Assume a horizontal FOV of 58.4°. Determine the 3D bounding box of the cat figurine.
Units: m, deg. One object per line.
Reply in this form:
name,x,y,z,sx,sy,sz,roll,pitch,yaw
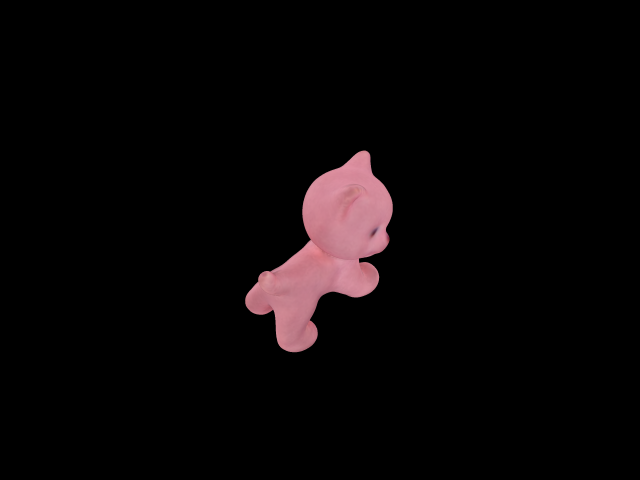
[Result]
cat figurine,0.004,0.001,0.400,0.067,0.118,0.128,39,66,22
